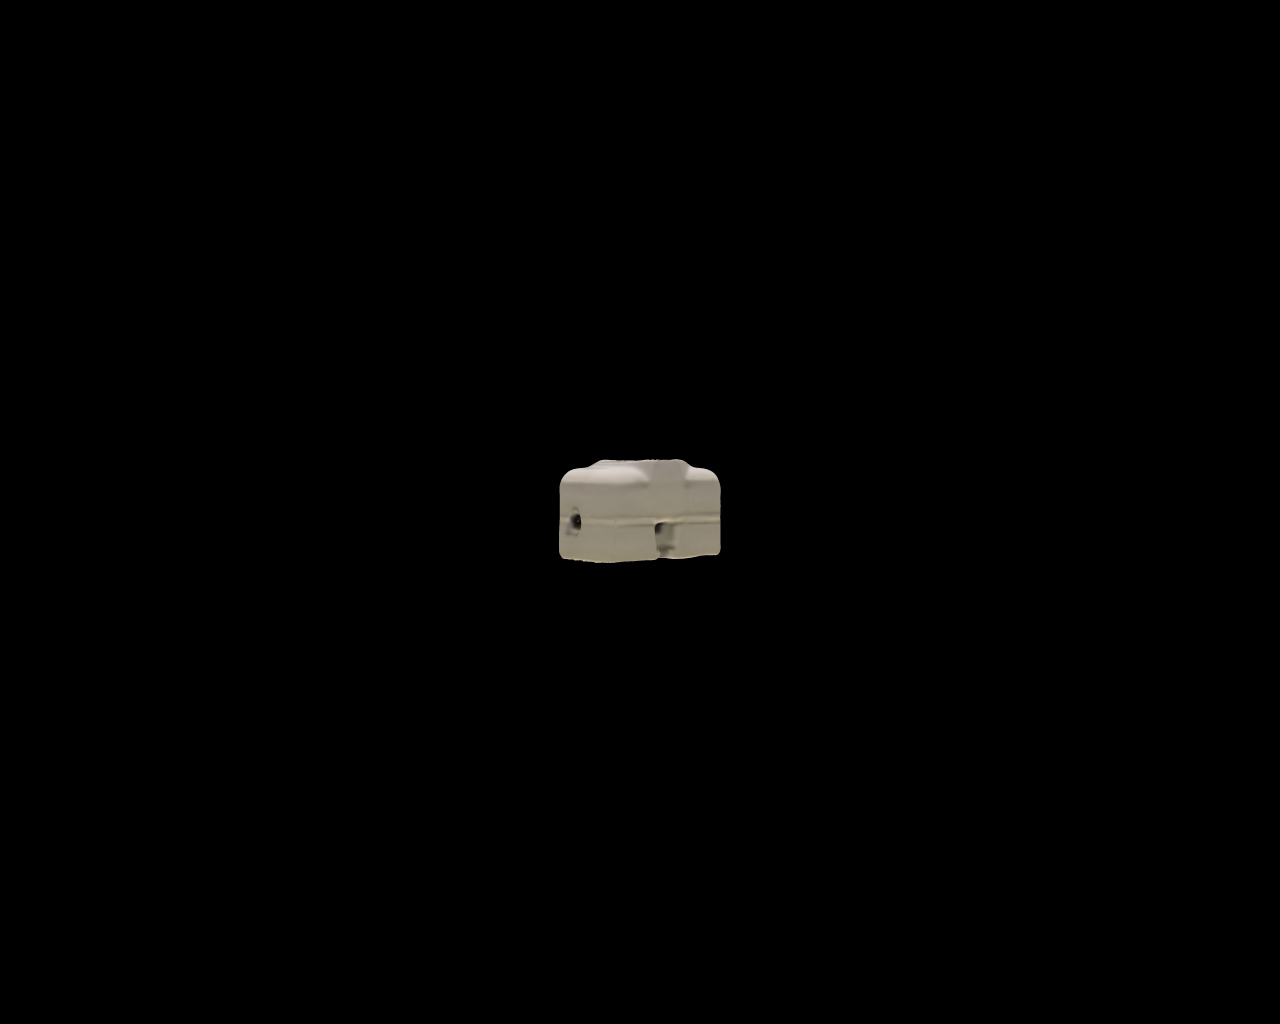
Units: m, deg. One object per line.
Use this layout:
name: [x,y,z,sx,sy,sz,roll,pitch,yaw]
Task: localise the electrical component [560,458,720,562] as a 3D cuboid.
electrical component: [0.001,-0.003,0.650,0.095,0.059,0.053,-1,3,-34]
